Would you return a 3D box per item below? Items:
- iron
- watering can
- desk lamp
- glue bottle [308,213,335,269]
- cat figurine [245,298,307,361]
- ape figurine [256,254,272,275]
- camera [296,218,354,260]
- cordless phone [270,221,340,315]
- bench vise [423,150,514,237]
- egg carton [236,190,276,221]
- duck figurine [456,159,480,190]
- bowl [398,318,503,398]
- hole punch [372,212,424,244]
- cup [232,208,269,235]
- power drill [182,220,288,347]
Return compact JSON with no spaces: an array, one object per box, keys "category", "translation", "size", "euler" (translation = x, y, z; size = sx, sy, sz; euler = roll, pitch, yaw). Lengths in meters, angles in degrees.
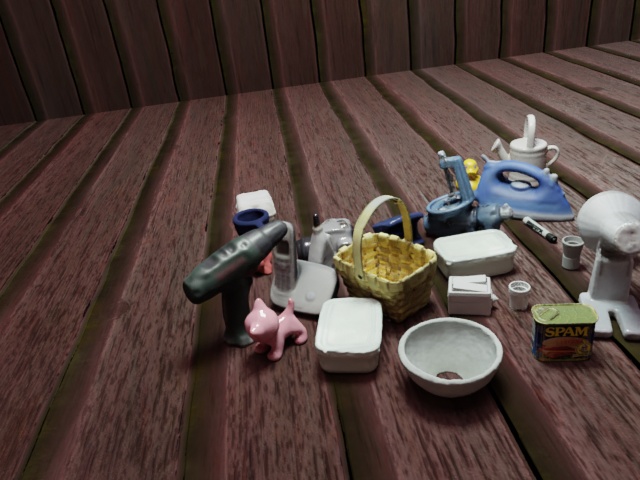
[{"category":"iron","translation":[0.517,-0.137,1.452],"size":[0.257,0.142,0.119],"euler":[14,34,34]},{"category":"watering can","translation":[0.574,-0.252,1.602],"size":[0.173,0.194,0.100],"euler":[-9,28,-4]},{"category":"desk lamp","translation":[0.538,0.037,1.038],"size":[0.117,0.214,0.203],"euler":[0,28,14]},{"category":"glue bottle","translation":[0.001,0.020,1.237],"size":[0.037,0.173,0.078],"euler":[11,32,30]},{"category":"cat figurine","translation":[-0.089,0.156,1.060],"size":[0.067,0.118,0.128],"euler":[19,37,40]},{"category":"ape figurine","translation":[-0.144,0.028,1.344],"size":[0.075,0.092,0.078],"euler":[11,32,30]},{"category":"camera","translation":[0.012,0.005,1.342],"size":[0.137,0.101,0.143],"euler":[-8,28,-2]},{"category":"cordless phone","translation":[-0.037,0.055,1.166],"size":[0.147,0.185,0.094],"euler":[9,31,27]},{"category":"bench vise","translation":[0.344,-0.104,1.343],"size":[0.207,0.220,0.121],"euler":[1,29,15]},{"category":"egg carton","translation":[-0.180,-0.086,1.593],"size":[0.107,0.069,0.150],"euler":[-11,28,-8]},{"category":"duck figurine","translation":[0.427,-0.191,1.636],"size":[0.077,0.086,0.104],"euler":[-2,28,9]},{"category":"bowl","translation":[0.213,0.205,0.943],"size":[0.167,0.075,0.167],"euler":[-5,28,3]},{"category":"hole punch","translation":[0.185,-0.032,1.382],"size":[0.109,0.091,0.100],"euler":[-18,29,-19]},{"category":"cup","translation":[-0.160,-0.017,1.429],"size":[0.092,0.095,0.117],"euler":[-21,30,-24]},{"category":"power drill","translation":[-0.145,0.089,1.101],"size":[0.230,0.209,0.075],"euler":[-27,33,-33]}]
